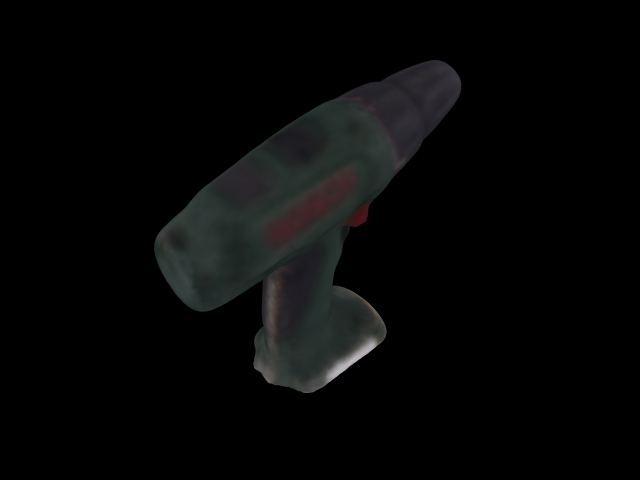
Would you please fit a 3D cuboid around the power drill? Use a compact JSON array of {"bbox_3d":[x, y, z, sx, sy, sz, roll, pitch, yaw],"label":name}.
[{"bbox_3d":[0.004,0.001,0.400,0.230,0.208,0.075,-31,50,-30],"label":"power drill"}]
